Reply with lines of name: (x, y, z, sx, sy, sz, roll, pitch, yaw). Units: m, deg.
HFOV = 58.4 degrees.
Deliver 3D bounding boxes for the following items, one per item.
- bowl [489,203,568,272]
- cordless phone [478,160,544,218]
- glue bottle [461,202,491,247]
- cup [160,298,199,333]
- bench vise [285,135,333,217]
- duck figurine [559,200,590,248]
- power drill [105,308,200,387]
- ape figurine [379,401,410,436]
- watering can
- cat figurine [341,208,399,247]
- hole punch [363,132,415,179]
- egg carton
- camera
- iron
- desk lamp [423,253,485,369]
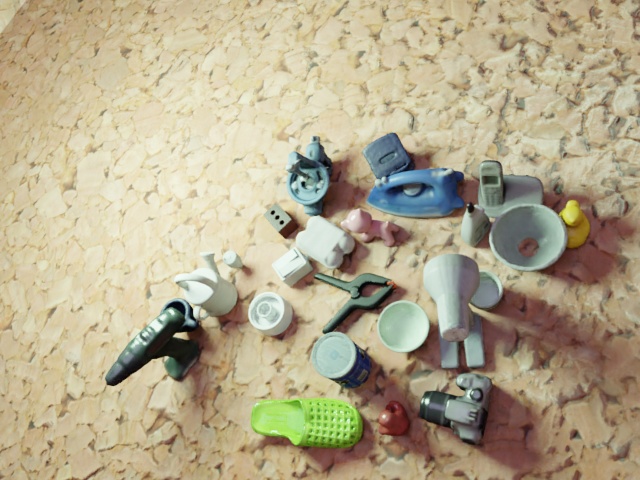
bowl: (0.475, 0.005, 1.311, 0.167, 0.075, 0.167, -8, 65, 17)
cordless phone: (0.436, -0.123, 1.318, 0.147, 0.185, 0.094, 1, 68, 21)
glue bottle: (0.354, -0.047, 1.321, 0.037, 0.173, 0.078, 39, 85, 30)
cup: (-0.351, 0.213, 1.513, 0.117, 0.095, 0.092, 20, 76, 27)
bench vise: (-0.044, -0.191, 1.504, 0.121, 0.220, 0.207, -17, 63, 13)
duck figurine: (0.568, -0.039, 1.290, 0.077, 0.086, 0.104, 2, 69, 21)
power drill: (-0.402, 0.284, 1.435, 0.075, 0.209, 0.230, 31, 81, 29)
ape figurine: (0.154, 0.393, 1.250, 0.078, 0.092, 0.076, -46, 60, -3)
watering can: (-0.301, 0.116, 1.480, 0.101, 0.194, 0.172, -21, 62, 11)
cat figurine: (0.123, -0.040, 1.436, 0.127, 0.118, 0.067, 8, 71, 23)
hole punch: (0.181, -0.213, 1.505, 0.108, 0.091, 0.101, -30, 61, 6)
egg carton: (0.014, 0.005, 1.484, 0.150, 0.070, 0.107, 32, 82, 29)
camera: (0.286, 0.348, 1.216, 0.136, 0.101, 0.143, 9, 71, 23)
iron: (0.224, -0.131, 1.425, 0.257, 0.142, 0.118, -4, 66, 19)
desk lamp: (0.294, 0.156, 1.232, 0.117, 0.214, 0.203, -8, 65, 17)
